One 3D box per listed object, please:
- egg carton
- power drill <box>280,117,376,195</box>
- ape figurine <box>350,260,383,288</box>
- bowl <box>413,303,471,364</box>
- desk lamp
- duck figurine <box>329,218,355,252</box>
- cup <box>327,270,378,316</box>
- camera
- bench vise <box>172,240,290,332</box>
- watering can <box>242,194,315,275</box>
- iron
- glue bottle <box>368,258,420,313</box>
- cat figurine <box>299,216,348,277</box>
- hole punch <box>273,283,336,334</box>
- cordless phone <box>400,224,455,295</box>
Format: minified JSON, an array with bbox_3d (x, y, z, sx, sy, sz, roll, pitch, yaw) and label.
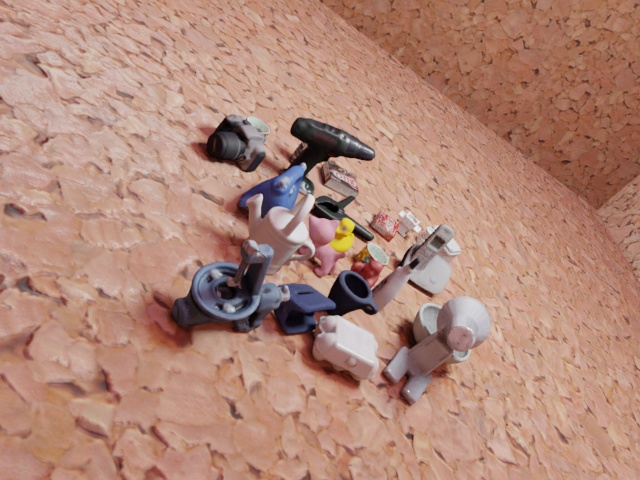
[{"bbox_3d":[0.053,0.223,1.174,0.151,0.069,0.107,30,33,-19],"label":"egg carton"},{"bbox_3d":[0.002,-0.218,1.524,0.230,0.208,0.075,29,33,-21],"label":"power drill"},{"bbox_3d":[0.116,0.082,1.396,0.076,0.092,0.077,22,36,-30],"label":"ape figurine"},{"bbox_3d":[0.285,0.242,1.406,0.168,0.074,0.167,29,33,-21],"label":"bowl"},{"bbox_3d":[0.273,0.234,1.267,0.118,0.213,0.204,46,31,7],"label":"desk lamp"},{"bbox_3d":[0.055,-0.018,1.456,0.105,0.086,0.077,9,44,-43],"label":"duck figurine"},{"bbox_3d":[0.064,0.137,1.267,0.118,0.094,0.092,44,31,3],"label":"cup"},{"bbox_3d":[-0.215,-0.252,1.426,0.137,0.100,0.143,-8,57,-52],"label":"camera"},{"bbox_3d":[-0.131,0.070,1.009,0.121,0.219,0.208,52,32,16],"label":"bench vise"},{"bbox_3d":[-0.082,-0.026,1.208,0.173,0.193,0.101,24,35,-28],"label":"watering can"},{"bbox_3d":[-0.087,-0.129,1.380,0.119,0.141,0.259,40,31,-3],"label":"iron"},{"bbox_3d":[0.180,0.099,1.369,0.037,0.173,0.078,36,31,-11],"label":"glue bottle"},{"bbox_3d":[0.012,0.005,1.349,0.127,0.117,0.067,50,32,12],"label":"cat figurine"},{"bbox_3d":[-0.040,0.127,1.166,0.109,0.091,0.101,-1,51,-49],"label":"hole punch"},{"bbox_3d":[0.322,0.051,1.577,0.148,0.184,0.094,32,32,-17],"label":"cordless phone"}]
